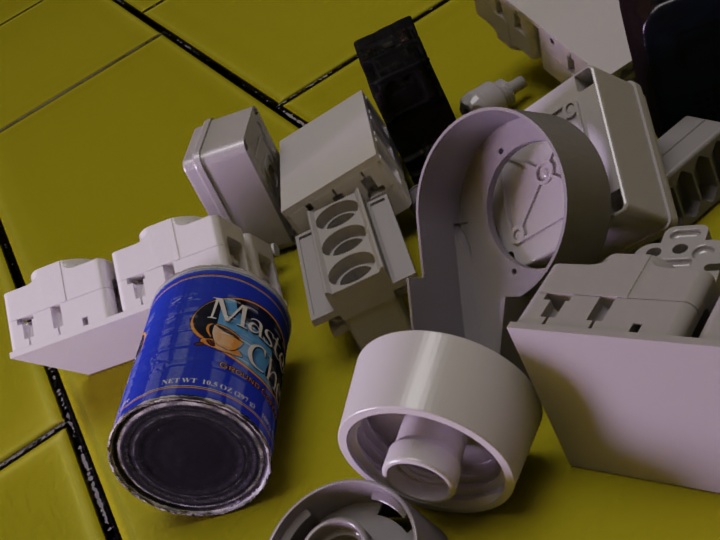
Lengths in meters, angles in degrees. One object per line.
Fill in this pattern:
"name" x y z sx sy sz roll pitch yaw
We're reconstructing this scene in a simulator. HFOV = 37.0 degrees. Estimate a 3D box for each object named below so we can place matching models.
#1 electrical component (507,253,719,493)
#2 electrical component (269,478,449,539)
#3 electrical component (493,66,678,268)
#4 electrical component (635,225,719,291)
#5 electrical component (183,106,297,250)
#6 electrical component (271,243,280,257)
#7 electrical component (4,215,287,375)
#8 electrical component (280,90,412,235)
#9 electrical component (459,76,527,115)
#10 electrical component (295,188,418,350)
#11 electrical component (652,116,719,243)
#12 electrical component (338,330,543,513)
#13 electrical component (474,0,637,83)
"electrical component" 0.181 0.053 0.525 0.186 0.105 0.060 3 43 41
"electrical component" -0.001 0.162 0.573 0.099 0.064 0.099 -16 47 18
"electrical component" 0.138 -0.057 0.697 0.109 0.056 0.108 -33 54 43
"electrical component" 0.186 0.021 0.615 0.058 0.057 0.078 -3 39 35
"electrical component" -0.099 -0.073 0.928 0.057 0.113 0.078 -16 33 14
"electrical component" -0.105 -0.005 0.902 0.078 0.040 0.040 -19 32 15
"electrical component" -0.167 0.019 0.838 0.186 0.105 0.060 -19 72 15
"electrical component" -0.014 -0.079 0.905 0.089 0.061 0.150 -31 27 11
"electrical component" 0.119 -0.151 0.946 0.061 0.035 0.035 -33 31 -13
"electrical component" 0.000 0.000 0.789 0.079 0.063 0.121 -25 31 6
"electrical component" 0.203 -0.065 0.739 0.083 0.047 0.076 -38 32 -17
"electrical component" 0.040 0.090 0.586 0.108 0.108 0.060 -6 43 32
"electrical component" 0.190 -0.216 0.910 0.105 0.060 0.186 -34 54 -9
